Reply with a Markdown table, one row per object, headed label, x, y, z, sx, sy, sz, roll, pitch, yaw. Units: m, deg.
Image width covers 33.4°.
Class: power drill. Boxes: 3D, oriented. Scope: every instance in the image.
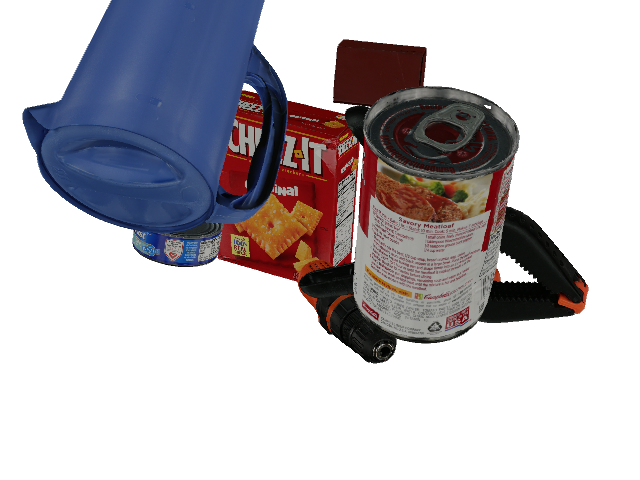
| label | x | y | z | sx | sy | sz | roll | pitch | yaw |
| --- | --- | --- | --- | --- | --- | --- | --- | --- | --- |
| power drill | 0.088 | 0.058 | 1.101 | 0.187 | 0.057 | 0.185 | -10 | 27 | -20 |

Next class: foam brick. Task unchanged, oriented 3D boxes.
| label | x | y | z | sx | sy | sz | roll | pitch | yaw |
| --- | --- | --- | --- | --- | --- | --- | --- | --- | --- |
| foam brick | 0.053 | -0.147 | 0.946 | 0.078 | 0.051 | 0.053 | 7 | 18 | 7 |

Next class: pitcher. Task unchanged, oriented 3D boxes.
| label | x | y | z | sx | sy | sz | roll | pitch | yaw |
| --- | --- | --- | --- | --- | --- | --- | --- | --- | --- |
| pitcher | -0.107 | -0.132 | 0.823 | 0.145 | 0.242 | 0.149 | 0 | -33 | 24 |

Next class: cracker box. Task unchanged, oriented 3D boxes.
| label | x | y | z | sx | sy | sz | roll | pitch | yaw |
| --- | --- | --- | --- | --- | --- | --- | --- | --- | --- |
| cracker box | -0.043 | -0.059 | 1.309 | 0.164 | 0.214 | 0.072 | 16 | 33 | 21 |

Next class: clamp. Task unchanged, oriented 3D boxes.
| label | x | y | z | sx | sy | sz | roll | pitch | yaw |
| --- | --- | --- | --- | --- | --- | --- | --- | --- | --- |
| clamp | 0.091 | -0.003 | 0.763 | 0.210 | 0.165 | 0.036 | 15 | 35 | 12 |

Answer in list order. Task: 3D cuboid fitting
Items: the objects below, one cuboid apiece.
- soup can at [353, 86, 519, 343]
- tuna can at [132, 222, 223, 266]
| label | x | y | z | sx | sy | sz | roll | pitch | yaw |
| --- | --- | --- | --- | --- | --- | --- | --- | --- | --- |
| soup can | 0.051 | -0.011 | 0.495 | 0.068 | 0.102 | 0.068 | 1 | 41 | -1 |
| tuna can | -0.139 | -0.006 | 1.033 | 0.086 | 0.034 | 0.086 | 10 | 21 | -4 |
